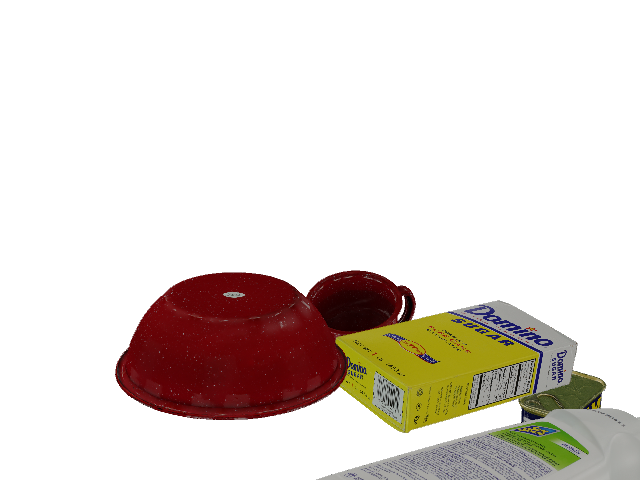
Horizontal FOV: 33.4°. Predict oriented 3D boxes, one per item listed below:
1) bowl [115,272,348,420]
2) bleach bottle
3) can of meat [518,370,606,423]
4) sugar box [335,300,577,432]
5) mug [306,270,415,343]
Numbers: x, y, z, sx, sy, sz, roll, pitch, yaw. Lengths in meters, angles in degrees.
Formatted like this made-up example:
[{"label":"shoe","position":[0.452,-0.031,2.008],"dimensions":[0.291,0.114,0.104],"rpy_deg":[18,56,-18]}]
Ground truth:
[{"label":"bowl","position":[-0.060,0.062,0.734],"dimensions":[0.162,0.055,0.162],"rpy_deg":[1,18,0]},{"label":"bleach bottle","position":[0.112,0.145,0.597],"dimensions":[0.250,0.068,0.103],"rpy_deg":[-10,21,-31]},{"label":"can of meat","position":[0.237,0.187,1.053],"dimensions":[0.058,0.084,0.101],"rpy_deg":[14,23,36]},{"label":"sugar box","position":[0.107,0.094,0.840],"dimensions":[0.175,0.048,0.093],"rpy_deg":[-12,28,-33]},{"label":"mug","position":[0.044,0.084,1.043],"dimensions":[0.117,0.081,0.093],"rpy_deg":[-27,43,-25]}]
